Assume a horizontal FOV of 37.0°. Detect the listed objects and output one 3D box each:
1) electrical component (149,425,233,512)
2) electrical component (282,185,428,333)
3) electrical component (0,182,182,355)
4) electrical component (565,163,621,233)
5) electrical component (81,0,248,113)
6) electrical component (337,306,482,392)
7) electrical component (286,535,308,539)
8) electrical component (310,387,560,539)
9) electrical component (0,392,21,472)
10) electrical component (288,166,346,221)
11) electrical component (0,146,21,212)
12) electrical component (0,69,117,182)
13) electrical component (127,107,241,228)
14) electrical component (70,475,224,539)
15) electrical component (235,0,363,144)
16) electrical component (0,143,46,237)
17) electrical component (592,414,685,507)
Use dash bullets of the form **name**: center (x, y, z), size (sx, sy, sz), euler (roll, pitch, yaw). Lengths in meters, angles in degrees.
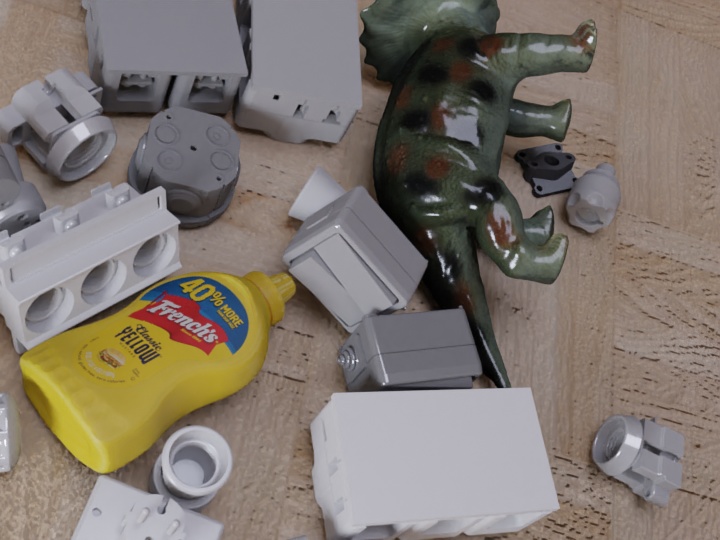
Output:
- **electrical component**: center (-0.108, 0.128, 0.682), size (0.045, 0.055, 0.045), euler (10, 59, -17)
- **electrical component**: center (0.000, 0.000, 0.779), size (0.096, 0.062, 0.061), euler (48, 39, -16)
- **electrical component**: center (-0.188, -0.007, 0.720), size (0.121, 0.078, 0.063), euler (-31, 55, -33)
- **electrical component**: center (0.204, -0.066, 0.928), size (0.043, 0.043, 0.062), euler (32, 54, -3)
- **electrical component**: center (-0.163, -0.213, 0.849), size (0.105, 0.060, 0.186), euler (-3, 64, -24)
- **electrical component**: center (0.030, 0.069, 0.769), size (0.096, 0.061, 0.061), euler (-4, 64, -24)
- **electrical component**: center (-0.016, 0.204, 0.677), size (0.057, 0.058, 0.078), euler (-9, 67, -23)
- **electrical component**: center (0.048, 0.135, 0.739), size (0.150, 0.061, 0.089), euler (1, 62, -22)
- **electrical component**: center (-0.239, 0.100, 0.653), size (0.062, 0.048, 0.048), euler (-2, 63, -16)
- **electrical component**: center (-0.020, -0.047, 0.824), size (0.055, 0.045, 0.045), euler (32, 55, -3)
- **electrical component**: center (-0.279, -0.024, 0.677), size (0.138, 0.052, 0.073), euler (-28, 76, -5)
- **electrical component**: center (-0.212, -0.101, 0.768), size (0.057, 0.058, 0.078), euler (47, 56, 10)
- **electrical component**: center (-0.128, -0.076, 0.792), size (0.080, 0.051, 0.080), euler (10, 59, -17)
- **electrical component**: center (-0.126, 0.158, 0.646), size (0.083, 0.075, 0.047), euler (24, 56, -8)
- **electrical component**: center (-0.053, -0.183, 0.877), size (0.089, 0.061, 0.150), euler (8, 60, -18)
- **electrical component**: center (-0.245, -0.052, 0.734), size (0.045, 0.045, 0.055), euler (-24, 74, -31)
- **electrical component**: center (0.211, 0.139, 0.815), size (0.055, 0.048, 0.066), euler (27, 55, -16)
